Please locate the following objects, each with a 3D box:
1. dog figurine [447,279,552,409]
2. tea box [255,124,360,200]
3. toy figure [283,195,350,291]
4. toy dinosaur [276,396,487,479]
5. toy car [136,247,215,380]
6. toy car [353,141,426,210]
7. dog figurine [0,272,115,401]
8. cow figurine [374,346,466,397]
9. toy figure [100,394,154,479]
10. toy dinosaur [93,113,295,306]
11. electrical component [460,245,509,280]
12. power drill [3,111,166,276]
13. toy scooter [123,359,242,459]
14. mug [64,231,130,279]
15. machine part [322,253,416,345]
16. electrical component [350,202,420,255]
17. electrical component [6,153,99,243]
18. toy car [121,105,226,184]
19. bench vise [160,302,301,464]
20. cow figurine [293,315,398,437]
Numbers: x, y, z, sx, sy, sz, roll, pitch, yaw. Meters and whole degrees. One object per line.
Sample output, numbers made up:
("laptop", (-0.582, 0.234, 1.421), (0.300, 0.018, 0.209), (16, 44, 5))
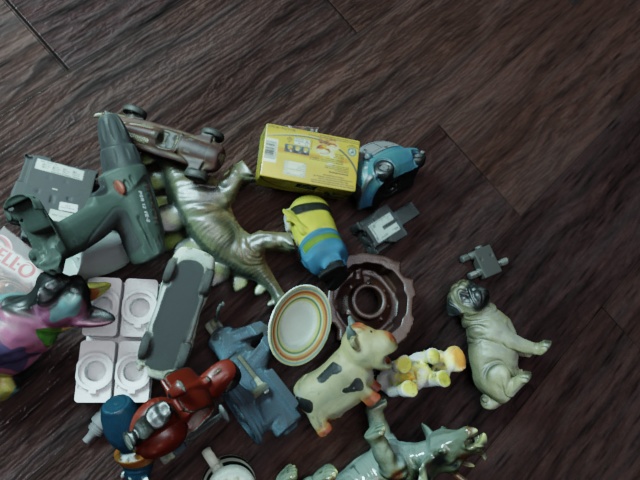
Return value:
("dog figurine", (0.286, 0.185, 0.973), (0.191, 0.121, 0.172), (36, 68, 11))
("tea box", (-0.022, -0.134, 0.937), (0.170, 0.068, 0.098), (10, 78, -14))
("toy figure", (-0.001, 0.000, 0.917), (0.089, 0.082, 0.180), (-18, 48, -17))
("toy dinosaur", (0.069, 0.397, 0.851), (0.405, 0.131, 0.192), (-33, 98, -9))
("toy car", (-0.215, 0.110, 0.810), (0.073, 0.056, 0.201), (18, 81, -10))
("toy car", (0.113, -0.135, 0.996), (0.162, 0.109, 0.103), (-30, 68, -27))
("dog figurine", (-0.400, 0.130, 0.762), (0.219, 0.191, 0.109), (-14, 41, -13))
("cow figurine", (0.174, 0.229, 0.935), (0.167, 0.098, 0.068), (-5, 72, -34))
("toy figure", (-0.279, 0.302, 0.797), (0.058, 0.064, 0.154), (-24, 118, -30))
("toy dinosaur", (-0.195, -0.053, 0.899), (0.198, 0.105, 0.471), (-33, 82, -15))
("electrical component", (0.320, 0.041, 1.044), (0.094, 0.021, 0.063), (-19, 82, -17))
("power drill", (-0.323, -0.056, 0.756), (0.207, 0.086, 0.231), (-39, 111, -59))
("toy scooter", (-0.194, 0.224, 0.715), (0.184, 0.135, 0.075), (-41, 73, -1))
("mug", (-0.346, 0.006, 0.829), (0.081, 0.107, 0.109), (16, 100, 28))
("machine part", (0.083, 0.109, 0.952), (0.179, 0.056, 0.179), (3, 75, -12))
("electrical component", (0.124, -0.027, 0.998), (0.119, 0.048, 0.075), (-36, 88, -19))
("electrical component", (-0.426, -0.058, 0.851), (0.115, 0.058, 0.134), (16, 68, -22))
("toy car", (-0.249, -0.156, 0.855), (0.202, 0.053, 0.089), (19, 77, 4))
("bench vise", (-0.154, 0.239, 0.832), (0.240, 0.129, 0.223), (-34, 84, -23))
("cow figurine", (0.042, 0.210, 0.865), (0.195, 0.085, 0.127), (-38, 94, 12))
